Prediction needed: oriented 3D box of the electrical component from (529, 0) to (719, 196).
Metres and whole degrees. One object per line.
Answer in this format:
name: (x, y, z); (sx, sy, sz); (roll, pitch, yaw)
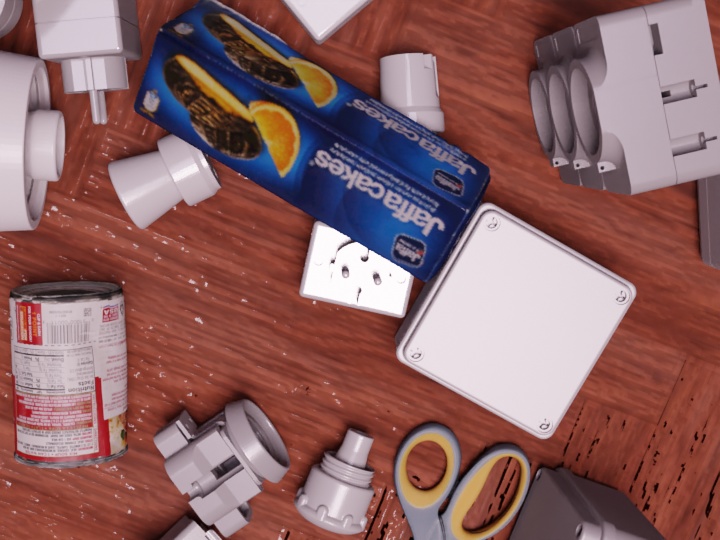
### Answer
electrical component: (0.142, -0.094, 0.598); (0.062, 0.150, 0.089); (-13, 98, -1)

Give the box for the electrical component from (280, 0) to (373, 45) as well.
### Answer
electrical component: (-0.007, -0.177, 0.621); (0.083, 0.075, 0.047); (-40, 97, 3)

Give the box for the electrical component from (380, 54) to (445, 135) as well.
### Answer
electrical component: (0.030, -0.105, 0.650); (0.040, 0.040, 0.046); (-3, 92, -1)

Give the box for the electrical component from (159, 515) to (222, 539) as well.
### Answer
electrical component: (-0.088, 0.218, 0.675); (0.063, 0.079, 0.121); (-43, 97, -18)

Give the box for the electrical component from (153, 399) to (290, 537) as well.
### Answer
electrical component: (-0.081, 0.116, 0.666); (0.057, 0.058, 0.078); (-34, 97, 6)

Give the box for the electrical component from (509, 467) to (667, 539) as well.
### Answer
electrical component: (0.135, 0.175, 0.652); (0.057, 0.113, 0.078); (20, 96, -7)

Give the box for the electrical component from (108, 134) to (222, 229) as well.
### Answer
electrical component: (-0.117, -0.056, 0.649); (0.055, 0.045, 0.045); (-26, 97, 0)

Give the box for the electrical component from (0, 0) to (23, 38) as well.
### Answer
electrical component: (-0.204, -0.194, 0.614); (0.052, 0.073, 0.138); (35, 95, -6)

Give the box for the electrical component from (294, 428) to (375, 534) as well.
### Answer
electrical component: (-0.011, 0.131, 0.677); (0.048, 0.048, 0.062); (22, 90, -4)

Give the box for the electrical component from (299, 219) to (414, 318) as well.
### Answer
electrical component: (0.000, 0.000, 0.643); (0.066, 0.076, 0.047); (12, 97, -3)

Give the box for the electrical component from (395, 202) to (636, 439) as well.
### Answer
electrical component: (0.093, 0.029, 0.660); (0.109, 0.056, 0.108); (29, 96, -5)

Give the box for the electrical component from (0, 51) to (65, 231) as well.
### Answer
electrical component: (-0.202, -0.073, 0.615); (0.060, 0.108, 0.108); (3, 97, -8)

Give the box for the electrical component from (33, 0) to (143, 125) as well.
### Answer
electrical component: (-0.156, -0.123, 0.628); (0.047, 0.065, 0.076); (-5, 98, -1)

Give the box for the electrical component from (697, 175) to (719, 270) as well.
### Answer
electrical component: (0.242, -0.036, 0.653); (0.062, 0.061, 0.096); (-5, 98, -1)
